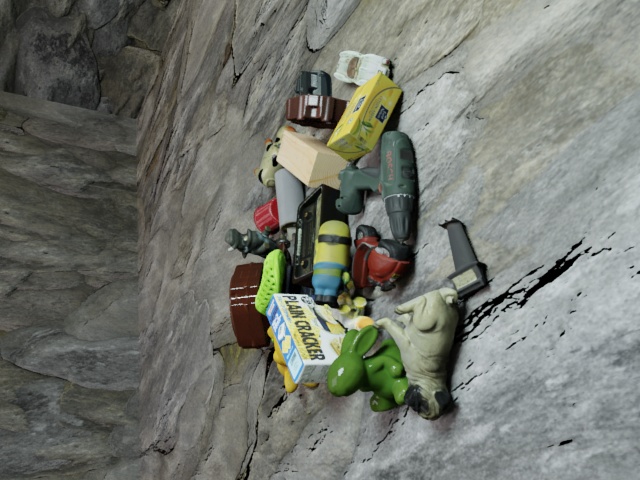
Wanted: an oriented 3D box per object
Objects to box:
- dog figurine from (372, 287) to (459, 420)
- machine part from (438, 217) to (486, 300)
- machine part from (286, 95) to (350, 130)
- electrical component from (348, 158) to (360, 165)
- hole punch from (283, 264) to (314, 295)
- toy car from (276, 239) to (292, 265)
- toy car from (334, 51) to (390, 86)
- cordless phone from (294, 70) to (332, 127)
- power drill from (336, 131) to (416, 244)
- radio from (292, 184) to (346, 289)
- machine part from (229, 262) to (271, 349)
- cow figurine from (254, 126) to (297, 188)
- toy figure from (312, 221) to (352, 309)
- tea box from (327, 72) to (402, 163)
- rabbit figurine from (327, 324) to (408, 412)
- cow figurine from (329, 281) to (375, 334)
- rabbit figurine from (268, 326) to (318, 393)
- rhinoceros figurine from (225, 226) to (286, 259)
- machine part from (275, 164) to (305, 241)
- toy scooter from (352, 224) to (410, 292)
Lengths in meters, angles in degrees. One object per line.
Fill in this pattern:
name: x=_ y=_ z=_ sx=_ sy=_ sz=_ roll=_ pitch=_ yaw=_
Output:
dog figurine: x=0.201 y=0.195 z=0.922 sx=0.172 sy=0.121 sz=0.190 roll=-49 pitch=58 yaw=48
machine part: x=0.243 y=0.027 z=0.925 sx=0.084 sy=0.039 sz=0.139 roll=127 pitch=137 yaw=-54
machine part: x=0.007 y=-0.295 z=1.263 sx=0.179 sy=0.179 sz=0.056 roll=14 pitch=99 yaw=60
electrical component: x=0.086 y=-0.221 z=1.253 sx=0.094 sy=0.021 sz=0.063 roll=-54 pitch=41 yaw=38
hole punch: x=-0.044 y=0.120 z=1.359 sx=0.116 sy=0.092 sz=0.142 roll=82 pitch=-168 yaw=-86
toy car: x=-0.106 y=0.078 z=1.456 sx=0.202 sy=0.053 sz=0.089 roll=111 pitch=165 yaw=-51
toy car: x=0.096 y=-0.391 z=1.237 sx=0.202 sy=0.056 sz=0.073 roll=40 pitch=118 yaw=56
cordless phone: x=-0.039 y=-0.365 z=1.460 sx=0.184 sy=0.089 sz=0.146 roll=153 pitch=118 yaw=-68
power drill: x=0.117 y=-0.100 z=1.121 sx=0.207 sy=0.086 sz=0.232 roll=-12 pitch=73 yaw=62
radio: x=-0.003 y=-0.004 z=1.273 sx=0.131 sy=0.073 sz=0.229 roll=-34 pitch=44 yaw=50
machine part: x=-0.186 y=0.178 z=1.462 sx=0.201 sy=0.087 sz=0.201 roll=-91 pitch=-7 yaw=-64
cow figurine: x=-0.121 y=-0.239 z=1.550 sx=0.194 sy=0.085 sz=0.127 roll=-64 pitch=29 yaw=25
toy figure: x=0.027 y=0.048 z=1.123 sx=0.089 sy=0.082 sz=0.180 roll=123 pitch=159 yaw=-68
tea box: x=0.094 y=-0.257 z=1.134 sx=0.098 sy=0.068 sz=0.169 roll=-19 pitch=40 yaw=60
rabbit figurine: x=0.092 y=0.240 z=1.003 sx=0.121 sy=0.170 sz=0.159 roll=-28 pitch=61 yaw=54
cow figurine: x=0.066 y=0.167 z=1.157 sx=0.167 sy=0.068 sz=0.098 roll=-122 pitch=25 yaw=-51
rabbit figurine: x=-0.059 y=0.293 z=1.336 sx=0.173 sy=0.122 sz=0.162 roll=115 pitch=138 yaw=-53
rhinoceros figurine: x=-0.177 y=0.010 z=1.498 sx=0.112 sy=0.190 sz=0.073 roll=-20 pitch=62 yaw=36
machine part: x=-0.078 y=-0.107 z=1.456 sx=0.079 sy=0.079 sz=0.243 roll=-40 pitch=50 yaw=50
toy scooter: x=0.113 y=0.053 z=1.101 sx=0.184 sy=0.075 sz=0.135 roll=35 pitch=114 yaw=60
